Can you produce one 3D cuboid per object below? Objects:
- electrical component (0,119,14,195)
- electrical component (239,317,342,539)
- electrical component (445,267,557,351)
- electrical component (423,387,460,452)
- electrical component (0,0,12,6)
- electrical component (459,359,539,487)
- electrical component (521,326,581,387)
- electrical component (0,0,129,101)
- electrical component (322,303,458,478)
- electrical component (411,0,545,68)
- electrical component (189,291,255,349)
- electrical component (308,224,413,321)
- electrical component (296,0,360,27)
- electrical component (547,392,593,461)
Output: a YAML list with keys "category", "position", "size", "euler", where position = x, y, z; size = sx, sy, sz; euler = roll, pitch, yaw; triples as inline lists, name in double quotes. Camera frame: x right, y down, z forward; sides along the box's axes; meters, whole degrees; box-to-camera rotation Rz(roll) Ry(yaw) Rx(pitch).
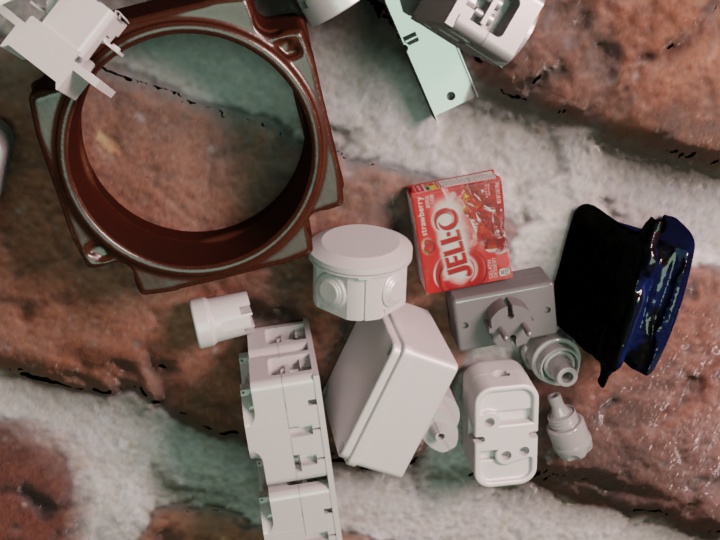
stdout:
- category: "electrical component"
  position: [-0.289, -0.066, 0.781]
  size: [0.054, 0.059, 0.095]
  euler: [16, 108, -13]
- category: "electrical component"
  position: [-0.056, 0.148, 0.872]
  size: [0.060, 0.105, 0.186]
  euler: [-9, 112, -4]
- category: "electrical component"
  position: [0.118, 0.038, 0.868]
  size: [0.083, 0.075, 0.047]
  euler: [-10, 112, -3]
- category: "electrical component"
  position: [0.059, 0.117, 0.889]
  size: [0.043, 0.081, 0.043]
  euler: [-3, 112, -7]
- category: "electrical component"
  position: [-0.187, -0.219, 0.665]
  size: [0.105, 0.186, 0.060]
  euler: [-23, 113, 2]
- category: "electrical component"
  position: [0.117, 0.127, 0.912]
  size: [0.054, 0.059, 0.095]
  euler: [-5, 112, -6]
- category: "electrical component"
  position: [0.164, 0.075, 0.896]
  size: [0.048, 0.062, 0.048]
  euler: [-3, 112, -7]
- category: "electrical component"
  position: [-0.186, -0.150, 0.687]
  size: [0.081, 0.042, 0.063]
  euler: [38, 89, 0]
- category: "electrical component"
  position: [0.021, 0.089, 0.858]
  size: [0.056, 0.108, 0.108]
  euler: [20, 107, -17]
- category: "electrical component"
  position: [0.109, -0.222, 0.745]
  size: [0.062, 0.089, 0.150]
  euler: [28, 97, -18]
- category: "electrical component"
  position: [-0.110, 0.038, 0.858]
  size: [0.046, 0.040, 0.040]
  euler: [-13, 113, -9]
- category: "electrical component"
  position: [0.000, 0.000, 0.836]
  size: [0.080, 0.080, 0.051]
  euler: [-2, 117, -7]
- category: "electrical component"
  position: [-0.024, -0.208, 0.764]
  size: [0.055, 0.055, 0.047]
  euler: [-31, 108, 5]
- category: "electrical component"
  position: [0.179, 0.134, 0.937]
  size: [0.035, 0.035, 0.061]
  euler: [-23, 110, 2]
